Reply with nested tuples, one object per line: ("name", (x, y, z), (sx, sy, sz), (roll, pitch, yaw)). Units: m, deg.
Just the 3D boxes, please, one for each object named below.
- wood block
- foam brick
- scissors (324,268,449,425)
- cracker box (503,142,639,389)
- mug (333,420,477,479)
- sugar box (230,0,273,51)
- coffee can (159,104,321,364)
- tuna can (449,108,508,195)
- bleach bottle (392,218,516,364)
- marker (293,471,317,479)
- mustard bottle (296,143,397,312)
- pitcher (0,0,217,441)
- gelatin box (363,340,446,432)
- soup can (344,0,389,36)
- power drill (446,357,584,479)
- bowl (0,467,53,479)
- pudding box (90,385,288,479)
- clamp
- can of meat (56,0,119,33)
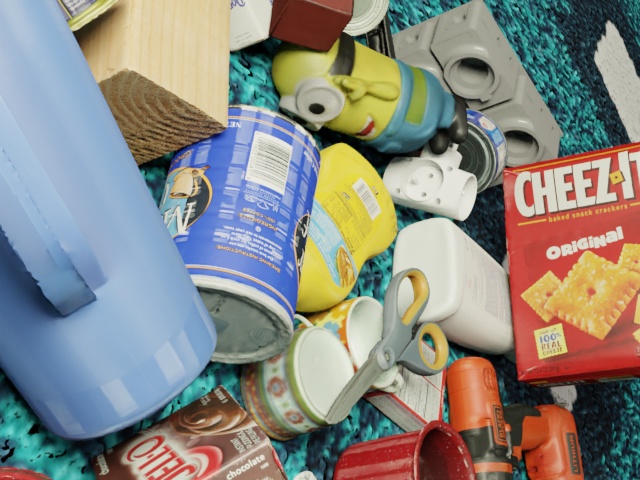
("wood block", (-0.120, -0.166, 0.705), (0.090, 0.091, 0.206), (28, 53, -47))
("foam brick", (-0.004, -0.196, 0.832), (0.051, 0.053, 0.078), (15, 61, -18))
("scissors", (0.058, 0.100, 0.813), (0.096, 0.016, 0.201), (56, 35, -23))
("cracker box", (0.265, 0.025, 1.007), (0.072, 0.164, 0.213), (25, 59, -57))
("mug", (0.070, 0.200, 0.822), (0.117, 0.082, 0.093), (54, 37, -26))
("sugar box", (-0.076, -0.246, 0.852), (0.093, 0.048, 0.176), (-45, 117, -54))
("coffee can", (-0.059, -0.004, 0.703), (0.102, 0.103, 0.140), (41, 46, -39))
("tuna can", (0.141, -0.086, 1.062), (0.033, 0.086, 0.086), (-38, 107, -54))
("bleach bottle", (0.161, 0.070, 1.041), (0.250, 0.068, 0.102), (34, 50, -47))
("marker", (0.016, 0.220, 0.791), (0.121, 0.020, 0.020), (58, 35, -22))
("mustard bottle", (-0.006, 0.001, 0.825), (0.096, 0.058, 0.191), (60, 34, -12))
("pitcher", (-0.150, -0.016, 0.547), (0.243, 0.145, 0.149), (63, 34, -19))
("gelatin box", (0.073, 0.119, 0.915), (0.089, 0.030, 0.073), (42, 44, -39))
("soup can", (0.024, -0.226, 0.937), (0.068, 0.068, 0.102), (55, 13, -25))
("power drill", (0.188, 0.214, 1.014), (0.187, 0.057, 0.184), (24, 55, -49))
("bowl", (-0.140, 0.192, 0.537), (0.161, 0.055, 0.162), (30, 51, -46))
("pudding box", (-0.074, 0.129, 0.586), (0.090, 0.114, 0.039), (-28, 103, -13))
("clamp", (0.053, -0.135, 0.999), (0.120, 0.039, 0.171), (-38, 110, -41))
("can of meat", (-0.174, -0.150, 0.607), (0.084, 0.102, 0.057), (57, 35, -19))
